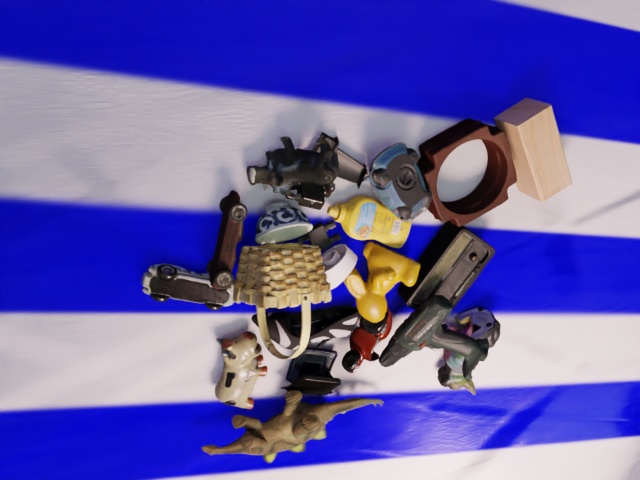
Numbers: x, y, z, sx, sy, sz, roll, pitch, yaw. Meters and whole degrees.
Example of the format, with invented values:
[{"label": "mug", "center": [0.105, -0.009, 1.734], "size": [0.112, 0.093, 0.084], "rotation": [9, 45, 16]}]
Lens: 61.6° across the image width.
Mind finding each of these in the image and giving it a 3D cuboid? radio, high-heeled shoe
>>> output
[{"label": "radio", "center": [0.304, 0.075, 1.293], "size": [0.131, 0.073, 0.229], "rotation": [27, 106, -26]}, {"label": "high-heeled shoe", "center": [-0.025, 0.180, 1.233], "size": [0.248, 0.086, 0.145], "rotation": [26, 114, -38]}]

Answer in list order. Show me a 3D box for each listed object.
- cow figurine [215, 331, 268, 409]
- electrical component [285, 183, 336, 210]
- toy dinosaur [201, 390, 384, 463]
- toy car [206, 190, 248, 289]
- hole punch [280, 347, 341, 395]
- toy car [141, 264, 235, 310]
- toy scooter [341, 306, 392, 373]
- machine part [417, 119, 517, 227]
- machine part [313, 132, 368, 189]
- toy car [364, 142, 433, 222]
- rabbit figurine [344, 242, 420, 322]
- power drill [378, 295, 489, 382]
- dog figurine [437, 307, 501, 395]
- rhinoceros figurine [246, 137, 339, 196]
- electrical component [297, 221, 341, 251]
[{"label": "cow figurine", "center": [-0.191, 0.295, 1.245], "size": [0.127, 0.086, 0.194], "rotation": [12, 112, -28]}, {"label": "electrical component", "center": [-0.020, -0.107, 1.114], "size": [0.102, 0.078, 0.045], "rotation": [16, 133, -17]}, {"label": "toy dinosaur", "center": [-0.056, 0.452, 1.323], "size": [0.472, 0.105, 0.198], "rotation": [-14, 145, -9]}, {"label": "toy car", "center": [-0.184, 0.001, 1.085], "size": [0.053, 0.089, 0.202], "rotation": [11, 98, -23]}, {"label": "hole punch", "center": [-0.019, 0.323, 1.317], "size": [0.142, 0.092, 0.115], "rotation": [10, 143, -24]}, {"label": "toy car", "center": [-0.274, 0.098, 1.139], "size": [0.202, 0.056, 0.073], "rotation": [13, 117, -21]}, {"label": "toy scooter", "center": [0.124, 0.244, 1.313], "size": [0.184, 0.075, 0.135], "rotation": [-60, 151, -3]}, {"label": "machine part", "center": [0.317, -0.149, 1.186], "size": [0.201, 0.087, 0.201], "rotation": [-30, 118, -2]}, {"label": "machine part", "center": [0.041, -0.162, 1.121], "size": [0.139, 0.039, 0.084], "rotation": [30, 98, -25]}, {"label": "toy car", "center": [0.159, -0.119, 1.133], "size": [0.109, 0.103, 0.161], "rotation": [-37, 108, -18]}, {"label": "rabbit figurine", "center": [0.129, 0.101, 1.217], "size": [0.162, 0.122, 0.173], "rotation": [18, 99, -11]}, {"label": "power drill", "center": [0.278, 0.252, 1.279], "size": [0.207, 0.086, 0.232], "rotation": [30, 112, 2]}, {"label": "dog figurine", "center": [0.394, 0.304, 1.418], "size": [0.192, 0.109, 0.219], "rotation": [-24, 124, -8]}, {"label": "rhinoceros figurine", "center": [-0.052, -0.139, 1.054], "size": [0.191, 0.073, 0.112], "rotation": [1, 77, 21]}, {"label": "electrical component", "center": [-0.002, -0.004, 1.192], "size": [0.094, 0.021, 0.063], "rotation": [-25, 120, -5]}]
